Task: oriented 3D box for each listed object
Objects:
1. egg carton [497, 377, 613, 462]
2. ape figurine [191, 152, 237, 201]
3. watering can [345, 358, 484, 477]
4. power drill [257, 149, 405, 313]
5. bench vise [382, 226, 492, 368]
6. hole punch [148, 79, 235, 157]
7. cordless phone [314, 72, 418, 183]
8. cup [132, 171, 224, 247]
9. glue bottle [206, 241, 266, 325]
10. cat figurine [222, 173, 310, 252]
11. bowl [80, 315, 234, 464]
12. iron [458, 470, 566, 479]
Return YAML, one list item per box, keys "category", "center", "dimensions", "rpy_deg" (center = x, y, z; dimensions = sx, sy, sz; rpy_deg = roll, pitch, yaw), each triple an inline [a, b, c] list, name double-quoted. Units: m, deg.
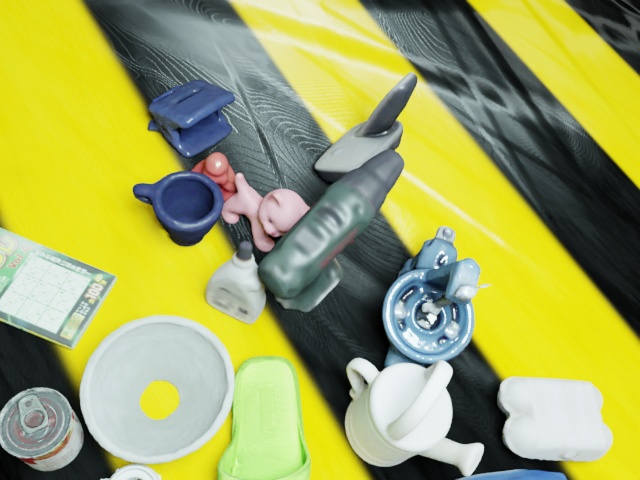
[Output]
- category: "egg carton"
  center: [0.311, 0.239, 0.765]
  dimensions: [0.150, 0.069, 0.107]
  rpy_deg: [5, 60, -12]
- category: "ape figurine"
  center: [-0.151, -0.090, 0.814]
  dimensions: [0.078, 0.092, 0.076]
  rpy_deg: [17, 58, -5]
- category: "watering can"
  center: [0.107, 0.198, 0.660]
  dimensions: [0.173, 0.194, 0.101]
  rpy_deg: [22, 58, -2]
- category: "power drill"
  center: [0.007, 0.003, 0.736]
  dimensions: [0.075, 0.208, 0.230]
  rpy_deg: [40, 59, 9]
- category: "bench vise"
  center: [0.142, 0.056, 0.735]
  dimensions: [0.121, 0.219, 0.207]
  rpy_deg: [6, 60, -11]
- category: "hole punch"
  center: [-0.196, -0.197, 0.863]
  dimensions: [0.101, 0.091, 0.109]
  rpy_deg: [43, 60, 11]
- category: "cordless phone"
  center: [0.074, -0.165, 0.862]
  dimensions: [0.094, 0.185, 0.148]
  rpy_deg: [35, 59, 7]
- category: "cup"
  center: [-0.192, -0.035, 0.771]
  dimensions: [0.118, 0.095, 0.091]
  rpy_deg: [14, 59, -7]
- category: "glue bottle"
  center: [-0.098, 0.047, 0.703]
  dimensions: [0.078, 0.173, 0.037]
  rpy_deg: [28, 58, 2]
- category: "cat figurine"
  center: [-0.071, -0.046, 0.796]
  dimensions: [0.127, 0.117, 0.067]
  rpy_deg: [37, 59, 8]
- category: "bowl"
  center: [-0.185, 0.177, 0.665]
  dimensions: [0.167, 0.074, 0.167]
  rpy_deg: [7, 60, -11]
- category: "iron"
  center: [0.199, 0.322, 0.645]
  dimensions: [0.259, 0.141, 0.118]
  rpy_deg: [0, 61, -15]
